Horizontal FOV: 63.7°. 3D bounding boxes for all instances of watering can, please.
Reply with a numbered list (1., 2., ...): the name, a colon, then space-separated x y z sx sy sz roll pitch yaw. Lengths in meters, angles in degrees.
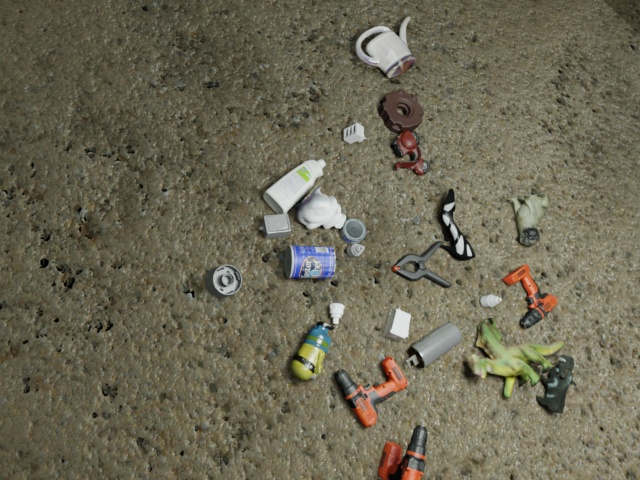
1. watering can: 0.299 -0.774 2.062 0.352 0.102 0.225 -34 83 -26

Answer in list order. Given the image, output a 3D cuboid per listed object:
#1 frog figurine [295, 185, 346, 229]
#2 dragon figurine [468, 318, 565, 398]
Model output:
1. frog figurine: 0.005 -0.085 1.685 0.159 0.123 0.137 44 96 -6
2. dragon figurine: 0.633 0.358 1.709 0.415 0.119 0.245 -28 71 -37
